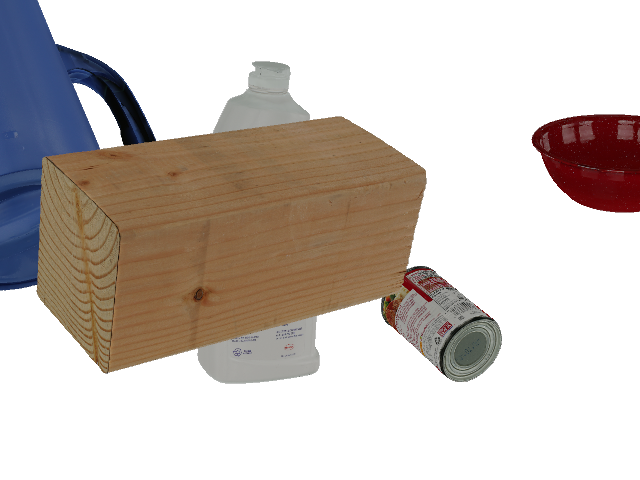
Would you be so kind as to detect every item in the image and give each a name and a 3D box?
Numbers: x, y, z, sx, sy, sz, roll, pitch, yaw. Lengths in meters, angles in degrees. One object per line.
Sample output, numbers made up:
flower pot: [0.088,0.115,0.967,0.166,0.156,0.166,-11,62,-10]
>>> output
bowl: [0.276,-0.068,0.987,0.162,0.055,0.162,-2,24,1]
pitcher: [-0.223,-0.097,0.756,0.145,0.243,0.149,-32,-30,15]
wood block: [-0.049,-0.005,0.622,0.205,0.091,0.090,-12,36,-36]
bleach bottle: [-0.042,-0.014,0.844,0.102,0.251,0.068,-4,21,-26]
soup can: [0.111,0.076,0.983,0.068,0.068,0.102,0,25,-32]
